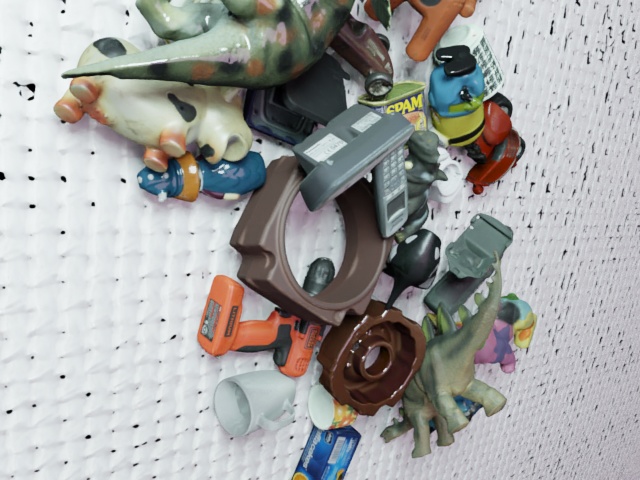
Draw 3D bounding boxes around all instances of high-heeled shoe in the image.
[{"bbox_3d":[0.154,0.013,0.819,0.249,0.086,0.145,-44,160,-61],"label":"high-heeled shoe"}]

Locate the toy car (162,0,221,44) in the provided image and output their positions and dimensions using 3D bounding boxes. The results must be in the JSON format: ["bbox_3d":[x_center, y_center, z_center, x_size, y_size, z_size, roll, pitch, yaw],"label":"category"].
[{"bbox_3d":[-0.101,-0.287,0.589,0.073,0.056,0.201,39,82,-39],"label":"toy car"}]

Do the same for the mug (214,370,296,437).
[{"bbox_3d":[-0.078,0.229,0.771,0.107,0.110,0.080,-8,107,-50],"label":"mug"}]

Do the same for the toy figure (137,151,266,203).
[{"bbox_3d":[-0.140,-0.075,0.638,0.154,0.064,0.057,-10,150,-29],"label":"toy figure"}]

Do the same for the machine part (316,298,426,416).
[{"bbox_3d":[0.078,0.177,0.821,0.179,0.056,0.179,-10,109,-30],"label":"machine part"}]

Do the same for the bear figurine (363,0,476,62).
[{"bbox_3d":[0.166,-0.354,0.748,0.120,0.132,0.196,42,43,-6],"label":"bear figurine"}]

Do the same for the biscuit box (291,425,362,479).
[{"bbox_3d":[-0.003,0.401,0.915,0.059,0.063,0.202,20,93,-40],"label":"biscuit box"}]

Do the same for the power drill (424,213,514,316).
[{"bbox_3d":[0.273,0.028,0.939,0.232,0.086,0.207,-46,166,-8],"label":"power drill"}]

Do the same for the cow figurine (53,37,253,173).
[{"bbox_3d":[-0.159,-0.143,0.574,0.195,0.085,0.127,28,61,-28],"label":"cow figurine"}]

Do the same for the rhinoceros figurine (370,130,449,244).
[{"bbox_3d":[0.138,-0.077,0.795,0.112,0.073,0.190,-26,147,-16],"label":"rhinoceros figurine"}]

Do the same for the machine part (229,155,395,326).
[{"bbox_3d":[-0.001,-0.002,0.713,0.201,0.087,0.201,37,68,-31],"label":"machine part"}]

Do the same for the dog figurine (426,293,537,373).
[{"bbox_3d":[0.306,0.169,1.038,0.219,0.109,0.191,29,89,-37],"label":"dog figurine"}]

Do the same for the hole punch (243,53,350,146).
[{"bbox_3d":[-0.031,-0.183,0.673,0.142,0.092,0.116,15,65,-39],"label":"hole punch"}]

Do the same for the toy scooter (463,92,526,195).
[{"bbox_3d":[0.288,-0.157,0.924,0.135,0.075,0.183,-55,134,-6],"label":"toy scooter"}]

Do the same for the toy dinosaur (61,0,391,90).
[{"bbox_3d":[-0.037,-0.232,0.537,0.405,0.131,0.192,-46,114,-6],"label":"toy dinosaur"}]

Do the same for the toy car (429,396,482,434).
[{"bbox_3d":[0.232,0.296,1.020,0.109,0.161,0.103,-29,83,-35],"label":"toy car"}]

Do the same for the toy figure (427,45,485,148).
[{"bbox_3d":[0.203,-0.202,0.787,0.180,0.089,0.082,75,26,-62],"label":"toy figure"}]

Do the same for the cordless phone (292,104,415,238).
[{"bbox_3d":[0.051,-0.056,0.658,0.146,0.089,0.184,-40,138,-22],"label":"cordless phone"}]

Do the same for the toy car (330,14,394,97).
[{"bbox_3d":[0.037,-0.262,0.684,0.202,0.053,0.089,27,49,-39],"label":"toy car"}]

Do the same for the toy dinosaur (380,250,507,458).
[{"bbox_3d":[0.199,0.215,0.885,0.105,0.199,0.471,-9,144,-35],"label":"toy dinosaur"}]
